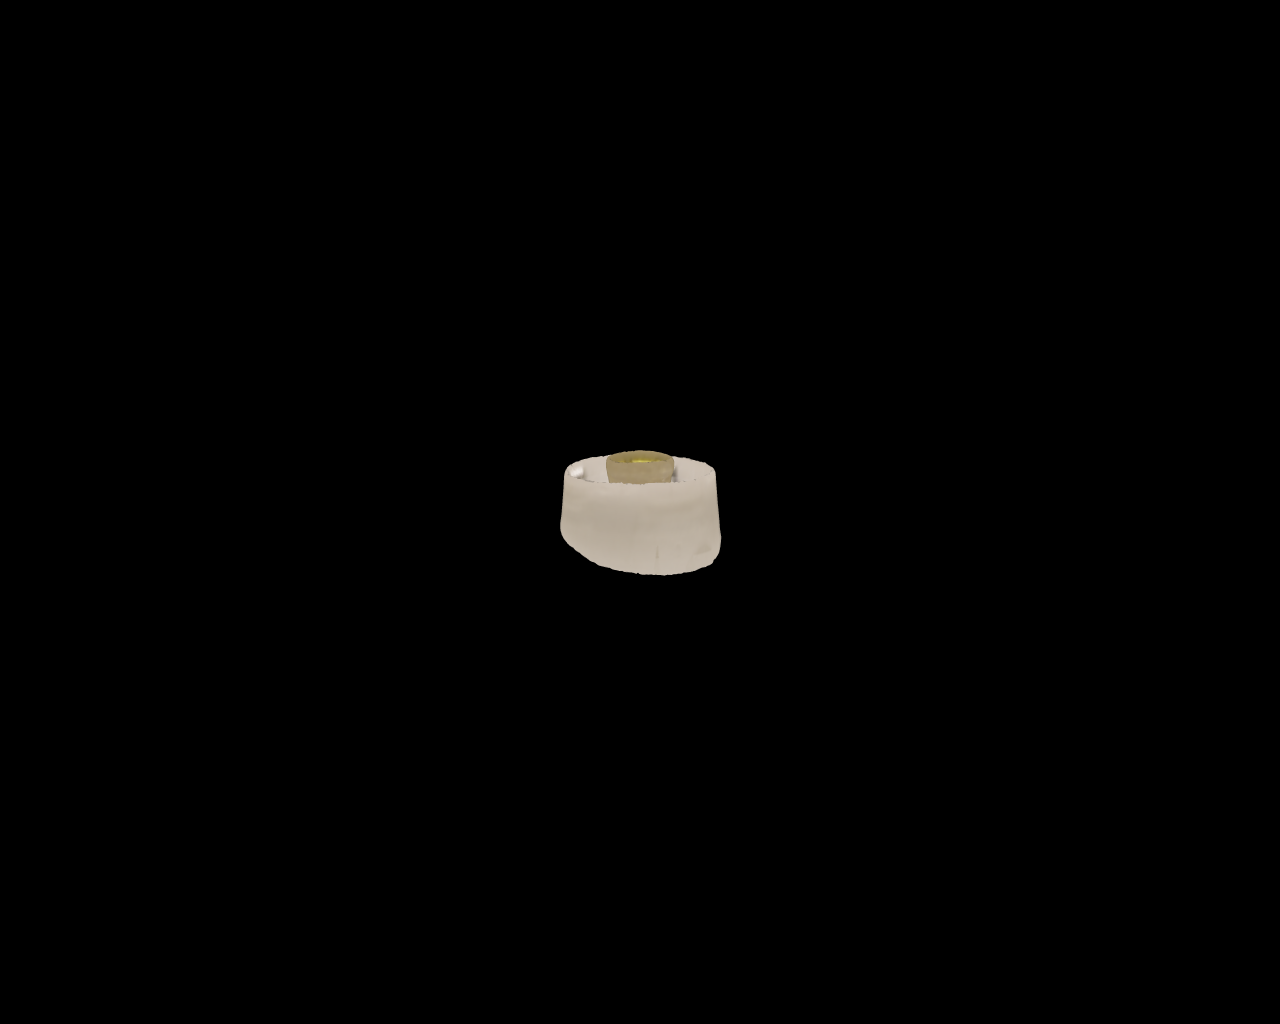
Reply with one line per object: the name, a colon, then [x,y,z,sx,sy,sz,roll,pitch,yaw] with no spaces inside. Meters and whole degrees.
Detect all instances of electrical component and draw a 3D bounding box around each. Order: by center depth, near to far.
electrical component: [0.001,-0.003,0.650,0.099,0.064,0.099,0,14,0]
